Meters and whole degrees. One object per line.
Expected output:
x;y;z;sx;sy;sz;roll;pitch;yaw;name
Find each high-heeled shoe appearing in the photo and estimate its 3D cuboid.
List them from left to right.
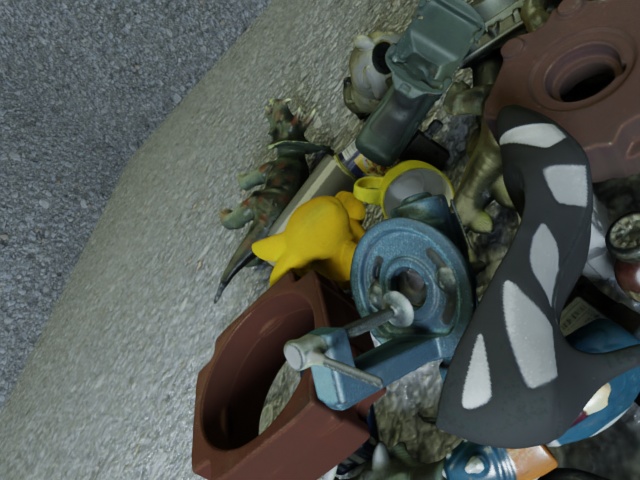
0.120;0.010;0.368;0.145;0.086;0.249;-16;51;6;high-heeled shoe

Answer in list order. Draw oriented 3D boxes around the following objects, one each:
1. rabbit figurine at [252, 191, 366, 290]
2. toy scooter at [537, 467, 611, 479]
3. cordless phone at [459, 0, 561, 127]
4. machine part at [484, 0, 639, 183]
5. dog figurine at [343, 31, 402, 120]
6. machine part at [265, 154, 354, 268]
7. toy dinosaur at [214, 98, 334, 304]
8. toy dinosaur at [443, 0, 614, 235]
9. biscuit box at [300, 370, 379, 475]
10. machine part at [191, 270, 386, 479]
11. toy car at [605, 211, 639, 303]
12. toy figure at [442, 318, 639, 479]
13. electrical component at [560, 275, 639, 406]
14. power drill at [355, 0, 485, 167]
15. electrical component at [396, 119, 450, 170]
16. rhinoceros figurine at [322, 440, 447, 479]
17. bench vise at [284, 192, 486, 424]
-0.001;-0.002;0.654;0.162;0.173;0.122;-24;73;2;rabbit figurine
0.185;0.208;0.291;0.184;0.075;0.135;-9;44;50;toy scooter
0.253;-0.246;0.714;0.147;0.088;0.184;-25;51;43;cordless phone
0.232;-0.133;0.464;0.179;0.056;0.179;-22;51;31;machine part
0.075;-0.276;0.911;0.121;0.172;0.191;-51;33;-15;dog figurine
-0.009;-0.053;0.882;0.243;0.079;0.079;-53;28;2;machine part
-0.078;-0.075;0.984;0.192;0.131;0.405;-26;45;43;toy dinosaur
0.227;-0.125;0.576;0.471;0.105;0.199;-57;31;4;toy dinosaur
0.016;0.158;0.624;0.059;0.062;0.203;-39;31;22;biscuit box
-0.038;0.148;0.557;0.201;0.087;0.201;-44;28;17;machine part
0.289;-0.040;0.397;0.202;0.089;0.053;-54;28;-2;toy car
0.150;0.118;0.359;0.154;0.064;0.058;-44;56;3;toy figure
0.220;0.089;0.404;0.075;0.047;0.119;-48;27;13;electrical component
0.124;-0.206;0.642;0.232;0.086;0.207;-56;2;-4;power drill
0.143;-0.116;0.729;0.094;0.063;0.021;-52;21;25;electrical component
0.070;0.223;0.457;0.190;0.073;0.112;-30;38;38;rhinoceros figurine
0.074;0.078;0.430;0.129;0.240;0.223;-4;97;47;bench vise
